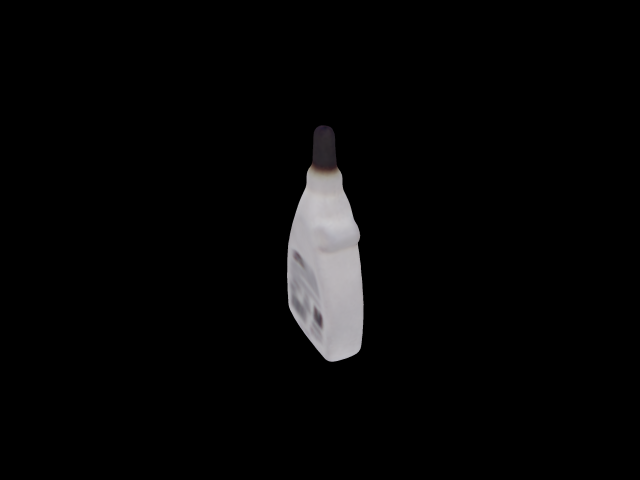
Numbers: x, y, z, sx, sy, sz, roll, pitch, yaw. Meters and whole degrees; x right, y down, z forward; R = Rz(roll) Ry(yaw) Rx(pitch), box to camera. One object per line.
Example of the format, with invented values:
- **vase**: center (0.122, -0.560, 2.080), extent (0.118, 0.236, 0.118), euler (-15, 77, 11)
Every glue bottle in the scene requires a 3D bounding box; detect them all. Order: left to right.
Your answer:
- **glue bottle**: center (0.004, 0.001, 0.400), extent (0.037, 0.173, 0.078), euler (-17, 40, -21)
